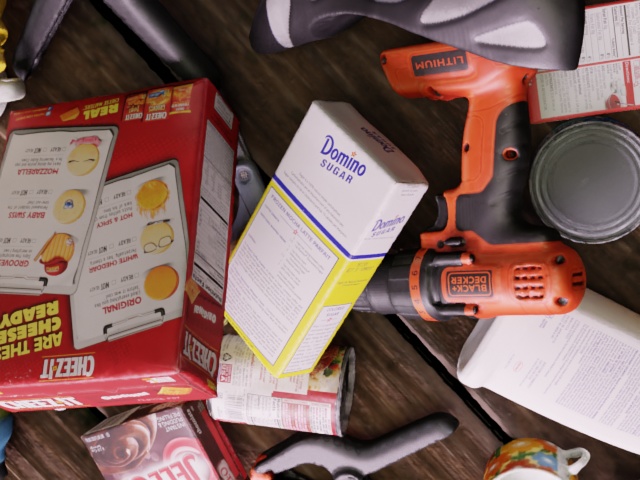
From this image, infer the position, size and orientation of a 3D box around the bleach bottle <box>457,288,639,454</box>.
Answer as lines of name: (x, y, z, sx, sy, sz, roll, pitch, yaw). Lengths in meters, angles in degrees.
bleach bottle: (0.231, 0.113, 0.761, 0.251, 0.068, 0.103, 29, 109, 0)

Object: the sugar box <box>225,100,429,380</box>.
sugar box: (-0.005, 0.001, 0.740, 0.093, 0.048, 0.176, 48, 119, 29)

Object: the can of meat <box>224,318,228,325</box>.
can of meat: (-0.128, 0.062, 0.800, 0.102, 0.083, 0.057, -3, 113, 18)

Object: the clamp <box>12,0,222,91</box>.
clamp: (-0.167, -0.182, 0.727, 0.165, 0.036, 0.210, 2, 135, 19)

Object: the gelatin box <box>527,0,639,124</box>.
gelatin box: (0.182, -0.122, 0.722, 0.089, 0.030, 0.073, -7, 102, 13)

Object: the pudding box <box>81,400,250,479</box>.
pudding box: (-0.122, 0.174, 0.848, 0.114, 0.039, 0.090, -21, 100, 34)

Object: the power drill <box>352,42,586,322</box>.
power drill: (0.086, -0.038, 0.724, 0.185, 0.057, 0.188, -3, 93, 35)

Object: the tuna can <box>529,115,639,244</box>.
tuna can: (0.189, -0.043, 0.740, 0.086, 0.033, 0.086, 3, 106, 11)

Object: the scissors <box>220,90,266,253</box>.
scissors: (-0.067, -0.033, 0.805, 0.096, 0.016, 0.202, -35, 96, 18)

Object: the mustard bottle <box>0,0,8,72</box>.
mustard bottle: (-0.267, -0.198, 0.736, 0.058, 0.096, 0.191, -30, 83, 11)

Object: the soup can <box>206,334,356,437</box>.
soup can: (-0.028, 0.109, 0.809, 0.102, 0.068, 0.068, 5, 106, 10)

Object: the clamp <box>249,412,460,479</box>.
clamp: (0.032, 0.195, 0.836, 0.172, 0.039, 0.120, -6, 100, 19)

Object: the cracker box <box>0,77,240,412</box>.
cracker box: (-0.146, 0.005, 0.737, 0.164, 0.072, 0.213, -7, 64, 19)
